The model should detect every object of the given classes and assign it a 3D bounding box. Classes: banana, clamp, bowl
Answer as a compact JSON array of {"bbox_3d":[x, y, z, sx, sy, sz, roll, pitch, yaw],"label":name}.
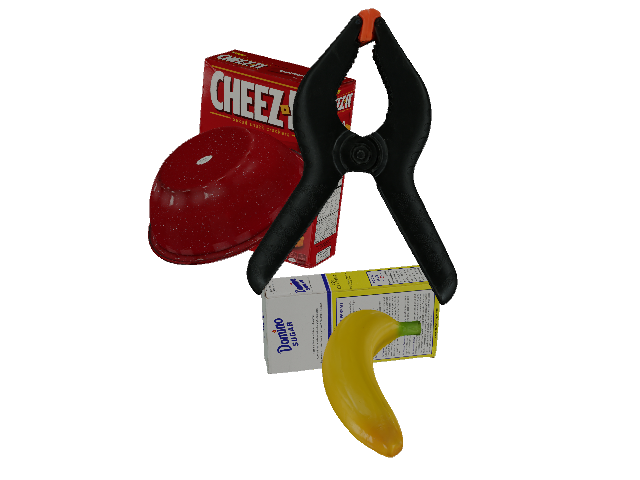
[{"bbox_3d":[0.035,0.094,0.788,0.070,0.037,0.197,4,23,9],"label":"banana"},{"bbox_3d":[0.012,-0.043,0.610,0.120,0.171,0.039,-6,2,-7],"label":"clamp"},{"bbox_3d":[-0.090,-0.052,0.937,0.162,0.055,0.162,-17,36,13],"label":"bowl"}]

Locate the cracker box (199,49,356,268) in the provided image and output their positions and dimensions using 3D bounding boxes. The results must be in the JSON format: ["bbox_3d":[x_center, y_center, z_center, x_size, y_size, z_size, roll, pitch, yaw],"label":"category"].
[{"bbox_3d":[-0.057,-0.092,1.211,0.164,0.214,0.072,18,26,24],"label":"cracker box"}]

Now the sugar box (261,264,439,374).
[{"bbox_3d":[0.030,0.078,1.075,0.176,0.093,0.048,-3,27,-6],"label":"sugar box"}]
